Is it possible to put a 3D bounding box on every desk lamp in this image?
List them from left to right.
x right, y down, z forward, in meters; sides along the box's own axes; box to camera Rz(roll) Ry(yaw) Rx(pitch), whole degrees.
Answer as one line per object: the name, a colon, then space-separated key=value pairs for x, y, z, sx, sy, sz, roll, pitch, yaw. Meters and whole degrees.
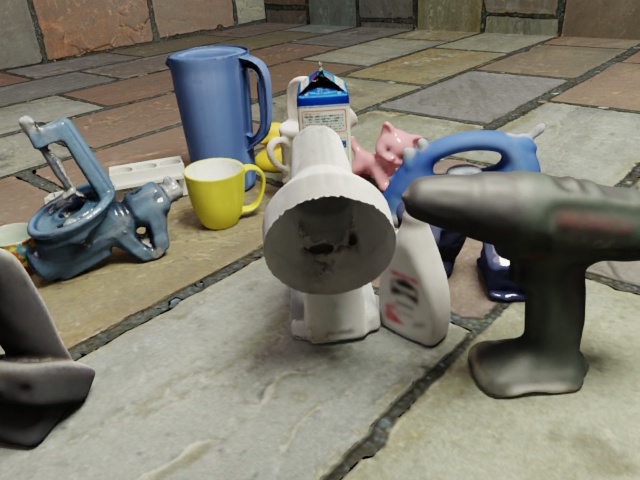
desk lamp: x=0.005 y=0.002 z=0.592 sx=0.118 sy=0.214 sz=0.203 roll=-5 pitch=27 yaw=-2

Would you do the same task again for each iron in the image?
iron: x=0.202 y=-0.095 z=0.832 sx=0.258 sy=0.141 sz=0.118 roll=-2 pitch=27 yaw=3

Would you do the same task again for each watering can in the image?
watering can: x=-0.014 y=-0.179 z=0.965 sx=0.100 sy=0.194 sz=0.173 roll=12 pitch=31 yaw=28

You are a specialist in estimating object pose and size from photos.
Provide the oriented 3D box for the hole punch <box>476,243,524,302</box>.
hole punch: x=0.245 y=0.012 z=0.675 sx=0.108 sy=0.091 sz=0.101 roll=-2 pitch=27 yaw=4

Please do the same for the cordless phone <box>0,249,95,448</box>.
cordless phone: x=-0.295 y=0.082 z=0.508 sx=0.147 sy=0.185 sz=0.094 roll=1 pitch=28 yaw=9

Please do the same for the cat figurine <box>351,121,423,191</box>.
cat figurine: x=0.106 y=-0.148 z=0.972 sx=0.127 sy=0.118 sz=0.067 roll=10 pitch=31 yaw=25

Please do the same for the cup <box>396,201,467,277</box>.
cup: x=0.137 y=0.007 z=0.694 sx=0.091 sy=0.095 sz=0.118 roll=2 pitch=28 yaw=12

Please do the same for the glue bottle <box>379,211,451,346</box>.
glue bottle: x=0.096 y=0.022 z=0.585 sx=0.077 sy=0.173 sz=0.037 roll=19 pitch=35 yaw=37

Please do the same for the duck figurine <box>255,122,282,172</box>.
duck figurine: x=-0.076 y=-0.181 z=1.095 sx=0.104 sy=0.086 sz=0.077 roll=1 pitch=28 yaw=10

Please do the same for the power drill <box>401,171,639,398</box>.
power drill: x=0.186 y=0.035 z=0.509 sx=0.229 sy=0.209 sz=0.075 roll=-5 pitch=27 yaw=-2

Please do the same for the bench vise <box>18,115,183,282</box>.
bench vise: x=-0.300 y=-0.069 z=0.763 sx=0.121 sy=0.220 sz=0.208 roll=21 pitch=36 yaw=39
